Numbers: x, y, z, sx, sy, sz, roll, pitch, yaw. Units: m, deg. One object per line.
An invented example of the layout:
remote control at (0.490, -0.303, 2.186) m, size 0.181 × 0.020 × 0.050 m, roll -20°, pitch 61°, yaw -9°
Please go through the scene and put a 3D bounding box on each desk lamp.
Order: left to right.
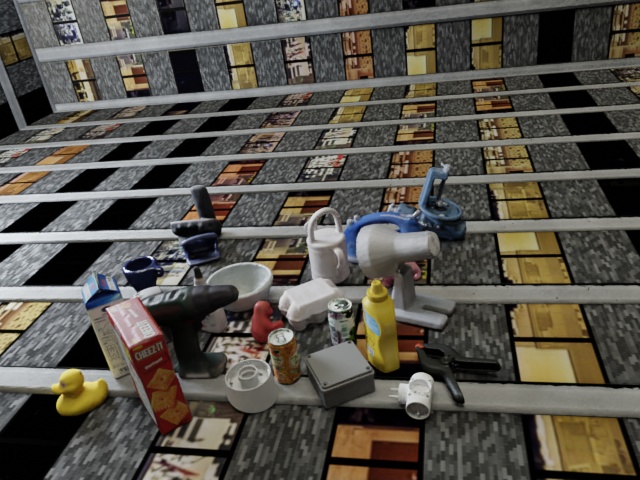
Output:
desk lamp at (0.191, 0.070, 1.272) m, size 0.202 × 0.214 × 0.118 m, roll 9°, pitch 33°, yaw 28°

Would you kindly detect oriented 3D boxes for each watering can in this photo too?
watering can at (0.011, 0.006, 1.456) m, size 0.172 × 0.194 × 0.101 m, roll 17°, pitch 37°, yaw 38°

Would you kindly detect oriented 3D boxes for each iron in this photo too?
iron at (0.153, -0.015, 1.512) m, size 0.257 × 0.142 × 0.119 m, roll 0°, pitch 30°, yaw 15°

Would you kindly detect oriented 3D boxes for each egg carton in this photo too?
egg carton at (-0.017, 0.147, 1.336) m, size 0.150 × 0.069 × 0.107 m, roll -20°, pitch 31°, yaw -21°

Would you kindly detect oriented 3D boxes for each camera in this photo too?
camera at (-0.372, 0.164, 1.365) m, size 0.137 × 0.101 × 0.142 m, roll -20°, pitch 31°, yaw -21°

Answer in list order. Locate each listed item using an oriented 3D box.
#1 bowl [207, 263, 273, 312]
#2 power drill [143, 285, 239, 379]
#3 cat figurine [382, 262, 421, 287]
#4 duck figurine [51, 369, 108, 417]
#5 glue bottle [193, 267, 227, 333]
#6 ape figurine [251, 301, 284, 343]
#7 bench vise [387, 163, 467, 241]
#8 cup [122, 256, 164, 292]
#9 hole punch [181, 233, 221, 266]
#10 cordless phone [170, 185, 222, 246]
bowl at (-0.194, 0.128, 1.413) m, size 0.167 × 0.075 × 0.167 m, roll -6°, pitch 29°, yaw 4°
power drill at (-0.260, 0.185, 1.185) m, size 0.229 × 0.209 × 0.075 m, roll -3°, pitch 29°, yaw 9°
cat figurine at (0.188, 0.058, 1.395) m, size 0.067 × 0.118 × 0.128 m, roll 19°, pitch 39°, yaw 40°
duck figurine at (-0.490, 0.300, 1.164) m, size 0.105 × 0.086 × 0.077 m, roll -17°, pitch 30°, yaw -16°
glue bottle at (-0.266, 0.135, 1.315) m, size 0.078 × 0.173 × 0.037 m, roll 3°, pitch 31°, yaw 21°
ape figurine at (-0.123, 0.178, 1.284) m, size 0.076 × 0.092 × 0.077 m, roll -23°, pitch 32°, yaw -26°
bench vise at (0.287, -0.096, 1.543) m, size 0.207 × 0.220 × 0.121 m, roll -7°, pitch 29°, yaw 2°
cup at (-0.451, 0.102, 1.504) m, size 0.117 × 0.095 × 0.092 m, roll 5°, pitch 31°, yaw 22°
hole punch at (-0.347, 0.011, 1.647) m, size 0.109 × 0.091 × 0.101 m, roll -16°, pitch 29°, yaw -14°
cordless phone at (-0.382, -0.080, 1.724) m, size 0.147 × 0.185 × 0.094 m, roll -6°, pitch 29°, yaw 4°
